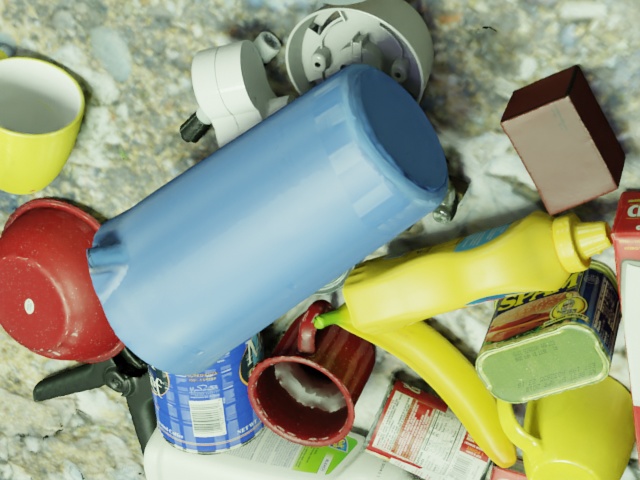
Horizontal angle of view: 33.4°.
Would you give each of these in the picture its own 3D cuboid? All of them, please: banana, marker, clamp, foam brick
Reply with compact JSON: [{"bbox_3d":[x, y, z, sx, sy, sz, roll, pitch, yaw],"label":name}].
[{"bbox_3d":[0.085,0.104,0.861,0.198,0.069,0.037,36,146,-2],"label":"banana"},{"bbox_3d":[-0.072,-0.114,0.820,0.020,0.020,0.121,43,127,-7],"label":"marker"},{"bbox_3d":[-0.193,0.126,1.014,0.164,0.036,0.210,27,125,10],"label":"clamp"},{"bbox_3d":[0.166,-0.068,0.727,0.053,0.051,0.078,-21,111,31],"label":"foam brick"}]

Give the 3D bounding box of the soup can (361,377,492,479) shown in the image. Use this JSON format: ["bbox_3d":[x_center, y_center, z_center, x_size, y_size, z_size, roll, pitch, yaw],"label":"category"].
[{"bbox_3d":[0.094,0.167,0.898,0.102,0.068,0.069,24,127,7],"label":"soup can"}]

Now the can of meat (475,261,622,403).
[{"bbox_3d":[0.171,0.070,0.793,0.102,0.083,0.057,-23,109,33],"label":"can of meat"}]

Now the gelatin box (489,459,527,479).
[{"bbox_3d":[0.184,0.232,0.911,0.089,0.030,0.073,14,106,14],"label":"gelatin box"}]

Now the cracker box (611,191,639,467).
[{"bbox_3d":[0.300,0.068,0.745,0.164,0.072,0.213,-2,121,25],"label":"cracker box"}]

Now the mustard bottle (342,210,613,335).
[{"bbox_3d":[0.118,0.020,0.775,0.192,0.096,0.058,-18,89,30],"label":"mustard bottle"}]

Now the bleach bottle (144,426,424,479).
[{"bbox_3d":[-0.023,0.205,0.949,0.251,0.102,0.068,12,132,17],"label":"bleach bottle"}]

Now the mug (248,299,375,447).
[{"bbox_3d":[-0.003,0.102,0.889,0.093,0.081,0.117,9,124,18],"label":"mug"}]

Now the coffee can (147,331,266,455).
[{"bbox_3d":[-0.098,0.097,0.914,0.103,0.102,0.140,8,124,18],"label":"coffee can"}]

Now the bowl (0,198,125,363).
[{"bbox_3d":[-0.243,0.047,0.954,0.162,0.055,0.162,12,115,26],"label":"bowl"}]

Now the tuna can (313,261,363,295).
[{"bbox_3d":[-0.006,0.001,0.856,0.086,0.033,0.086,11,124,17],"label":"tuna can"}]

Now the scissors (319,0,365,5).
[{"bbox_3d":[-0.026,-0.211,0.732,0.202,0.016,0.096,25,86,37],"label":"scissors"}]

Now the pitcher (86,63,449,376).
[{"bbox_3d":[-0.028,-0.012,0.743,0.243,0.149,0.145,-32,102,30],"label":"pitcher"}]
